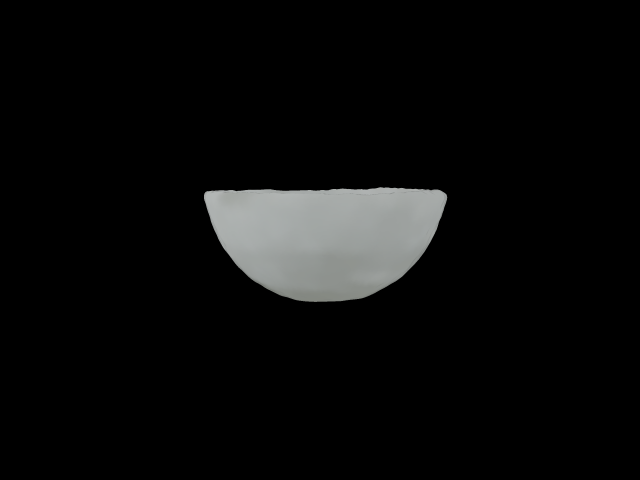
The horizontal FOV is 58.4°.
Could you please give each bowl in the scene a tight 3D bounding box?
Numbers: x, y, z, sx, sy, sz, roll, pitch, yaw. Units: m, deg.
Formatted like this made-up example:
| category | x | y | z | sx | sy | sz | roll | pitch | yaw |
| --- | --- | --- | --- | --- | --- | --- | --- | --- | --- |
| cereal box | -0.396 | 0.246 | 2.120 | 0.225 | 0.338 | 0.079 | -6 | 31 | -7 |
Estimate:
| category | x | y | z | sx | sy | sz | roll | pitch | yaw |
| --- | --- | --- | --- | --- | --- | --- | --- | --- | --- |
| bowl | 0.004 | 0.001 | 0.400 | 0.167 | 0.075 | 0.167 | 0 | 6 | 0 |
